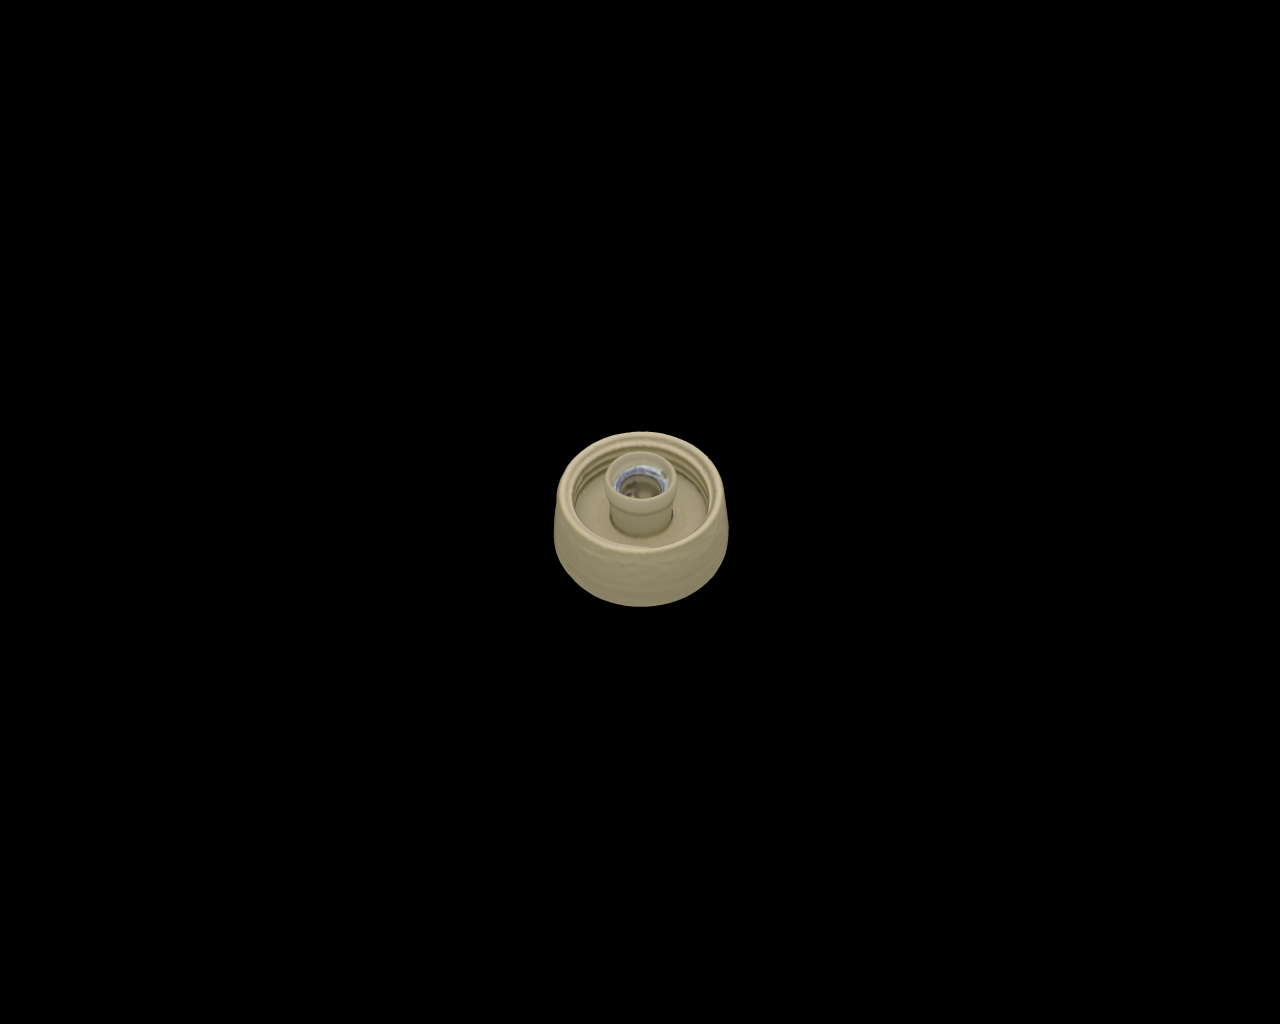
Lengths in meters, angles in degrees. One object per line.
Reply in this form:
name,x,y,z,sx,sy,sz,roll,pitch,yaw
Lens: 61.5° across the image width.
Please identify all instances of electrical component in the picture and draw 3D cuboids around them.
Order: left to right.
electrical component,0.001,-0.003,0.650,0.108,0.108,0.060,0,-40,0
